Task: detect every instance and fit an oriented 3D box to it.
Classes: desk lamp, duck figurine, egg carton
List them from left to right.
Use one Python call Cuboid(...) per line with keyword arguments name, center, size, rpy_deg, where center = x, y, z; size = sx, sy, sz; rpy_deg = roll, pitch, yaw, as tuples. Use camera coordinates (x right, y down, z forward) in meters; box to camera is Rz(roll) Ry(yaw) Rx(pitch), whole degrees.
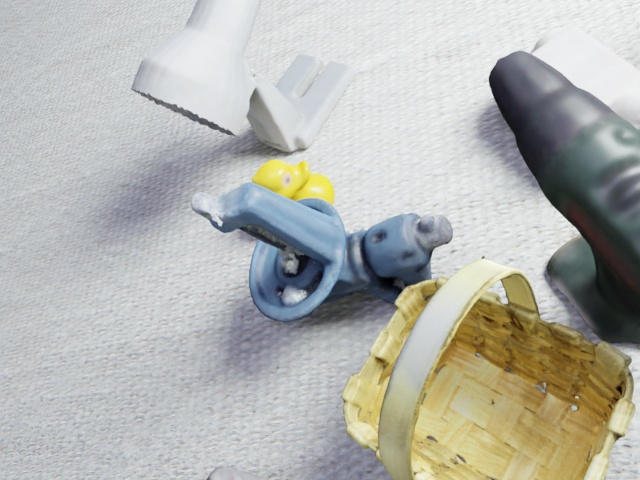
Cuboid(name="desk lamp", center=(-0.086, -0.191, 0.658), size=(0.117, 0.214, 0.203), rpy_deg=(25, 78, 34))
Cuboid(name="duck figurine", center=(-0.045, -0.055, 0.646), size=(0.104, 0.086, 0.077), rpy_deg=(-23, 57, 14))
Cuboid(name="egg carton", center=(0.242, -0.137, 0.554), size=(0.107, 0.070, 0.150), rpy_deg=(-37, 54, 5))

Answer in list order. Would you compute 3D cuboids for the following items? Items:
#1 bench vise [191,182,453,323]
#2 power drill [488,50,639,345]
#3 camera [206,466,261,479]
Cuboid(name="bench vise", center=(0.001, -0.008, 0.515), size=(0.207, 0.220, 0.121), rpy_deg=(-29, 55, 11))
Cuboid(name="power drill", center=(0.208, -0.008, 0.419), size=(0.075, 0.209, 0.229), rpy_deg=(-34, 55, 7))
Cuboid(name="camera", center=(-0.070, 0.285, 0.473), size=(0.142, 0.101, 0.137), rpy_deg=(30, 81, 35))
